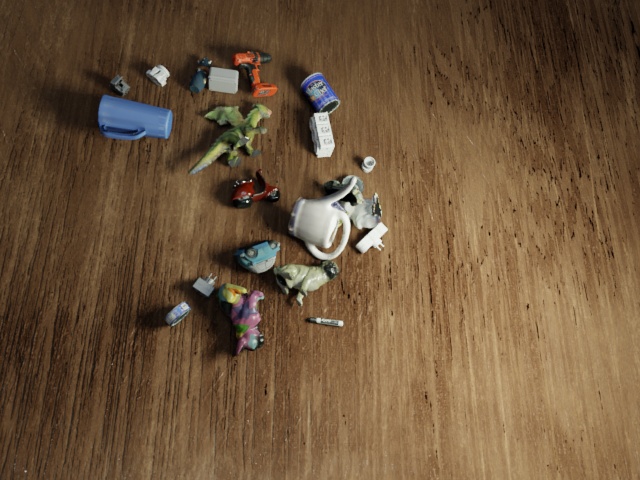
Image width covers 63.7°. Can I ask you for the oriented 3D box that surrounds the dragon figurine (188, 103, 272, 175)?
[{"bbox_3d":[-0.351,-0.408,1.945,0.414,0.119,0.247,-26,61,-20],"label":"dragon figurine"}]

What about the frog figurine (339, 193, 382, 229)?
[{"bbox_3d":[0.144,-0.102,1.920,0.159,0.120,0.140,-11,58,23],"label":"frog figurine"}]

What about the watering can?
[{"bbox_3d":[0.005,-0.090,1.795,0.225,0.341,0.106,20,28,13],"label":"watering can"}]
